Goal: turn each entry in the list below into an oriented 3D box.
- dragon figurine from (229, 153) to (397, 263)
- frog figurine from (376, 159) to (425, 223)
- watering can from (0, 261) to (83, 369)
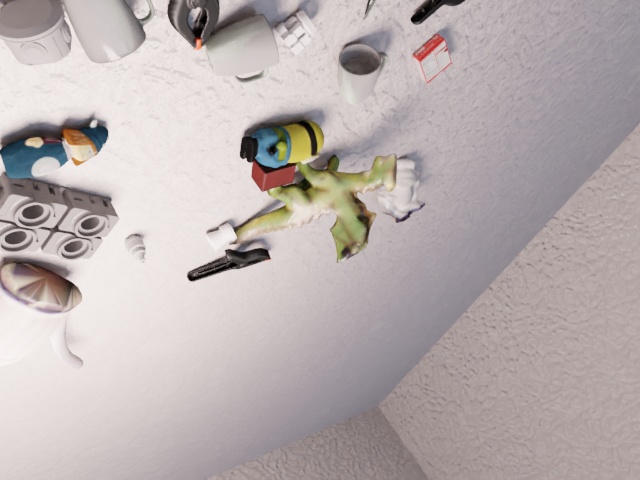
[{"bbox_3d":[0.003,-0.057,1.138,0.409,0.246,0.121,-44,154,4],"label":"dragon figurine"},{"bbox_3d":[0.215,-0.145,1.420,0.138,0.124,0.157,-21,110,-14],"label":"frog figurine"},{"bbox_3d":[-0.533,0.156,0.957,0.223,0.106,0.344,-45,150,7],"label":"watering can"}]
